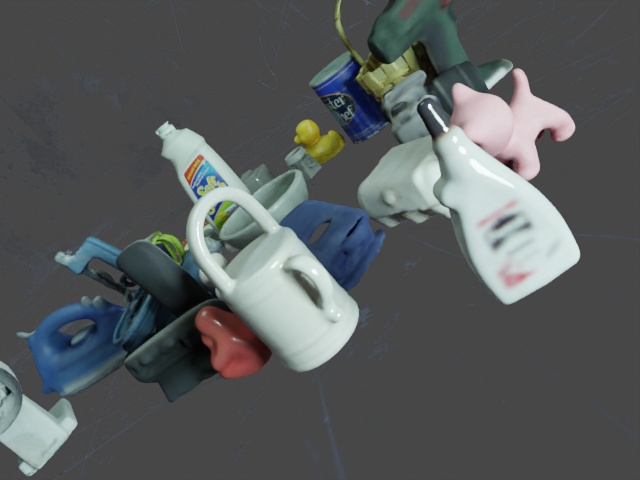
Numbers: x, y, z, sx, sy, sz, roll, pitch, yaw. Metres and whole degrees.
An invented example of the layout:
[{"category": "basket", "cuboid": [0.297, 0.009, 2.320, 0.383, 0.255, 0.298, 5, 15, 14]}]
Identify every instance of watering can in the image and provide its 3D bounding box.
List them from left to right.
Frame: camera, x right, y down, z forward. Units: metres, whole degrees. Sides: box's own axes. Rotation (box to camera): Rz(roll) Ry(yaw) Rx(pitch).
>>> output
[{"category": "watering can", "cuboid": [-0.062, 0.035, 0.575, 0.172, 0.194, 0.101, -27, 24, 32]}]

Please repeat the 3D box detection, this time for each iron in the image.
[{"category": "iron", "cuboid": [-0.401, 0.161, 0.988, 0.258, 0.142, 0.118, -32, 22, 21]}]

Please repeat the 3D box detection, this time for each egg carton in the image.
[{"category": "egg carton", "cuboid": [0.113, -0.067, 0.665, 0.150, 0.069, 0.107, -10, 35, 54]}]

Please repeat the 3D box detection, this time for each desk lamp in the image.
[{"category": "desk lamp", "cuboid": [-0.472, 0.243, 0.834, 0.118, 0.214, 0.202, -48, 21, -20]}]

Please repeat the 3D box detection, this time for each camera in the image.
[{"category": "camera", "cuboid": [0.160, -0.188, 0.790, 0.136, 0.101, 0.143, -34, 21, 16]}]

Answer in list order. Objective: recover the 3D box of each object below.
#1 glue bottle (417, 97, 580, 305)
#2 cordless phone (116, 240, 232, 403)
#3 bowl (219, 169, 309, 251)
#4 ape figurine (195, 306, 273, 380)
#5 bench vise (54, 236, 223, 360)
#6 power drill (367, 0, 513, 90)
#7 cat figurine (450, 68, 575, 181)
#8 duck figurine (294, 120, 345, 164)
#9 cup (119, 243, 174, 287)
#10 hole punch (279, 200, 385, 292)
[{"category": "glue bottle", "cuboid": [0.121, -0.033, 0.426, 0.078, 0.173, 0.037, -37, 21, 9]}, {"category": "cordless phone", "cuboid": [-0.197, 0.093, 0.705, 0.147, 0.185, 0.094, -37, 20, 8]}, {"category": "bowl", "cuboid": [-0.076, -0.033, 0.920, 0.167, 0.075, 0.167, -34, 21, 15]}, {"category": "ape figurine", "cuboid": [-0.103, 0.109, 0.642, 0.076, 0.092, 0.078, -18, 30, 46]}, {"category": "bench vise", "cuboid": [-0.246, 0.057, 0.818, 0.208, 0.220, 0.121, -50, 22, -25]}, {"category": "power drill", "cuboid": [0.190, -0.315, 0.848, 0.230, 0.209, 0.075, -42, 20, -5]}, {"category": "cat figurine", "cuboid": [0.183, -0.121, 0.584, 0.128, 0.118, 0.067, -47, 21, -18]}, {"category": "duck figurine", "cuboid": [-0.008, -0.202, 1.140, 0.104, 0.086, 0.078, -16, 31, 48]}, {"category": "cup", "cuboid": [-0.311, 0.074, 1.080, 0.117, 0.095, 0.091, -34, 21, 17]}, {"category": "hole punch", "cuboid": [0.006, 0.002, 0.675, 0.100, 0.091, 0.109, -14, 32, 50]}]
